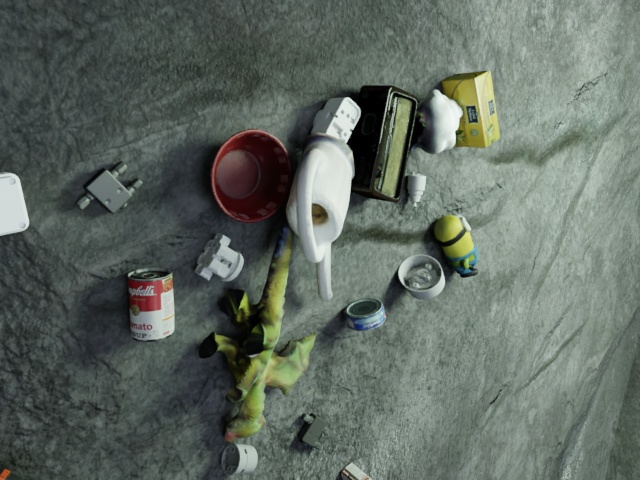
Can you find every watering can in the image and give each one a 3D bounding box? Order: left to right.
[{"bbox_3d":[0.003,-0.048,0.963,0.339,0.104,0.230,79,20,-53],"label":"watering can"}]

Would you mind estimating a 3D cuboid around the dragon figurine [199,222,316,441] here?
[{"bbox_3d":[-0.088,0.190,0.982,0.414,0.123,0.239,-64,146,-11],"label":"dragon figurine"}]

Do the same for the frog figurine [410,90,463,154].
[{"bbox_3d":[0.271,-0.267,1.156,0.160,0.122,0.137,-16,90,-24],"label":"frog figurine"}]
